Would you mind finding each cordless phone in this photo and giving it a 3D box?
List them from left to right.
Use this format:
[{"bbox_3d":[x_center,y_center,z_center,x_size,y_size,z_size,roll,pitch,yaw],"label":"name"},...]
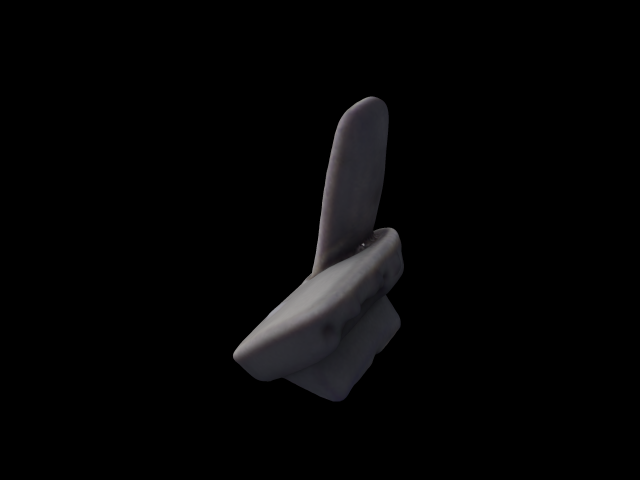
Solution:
[{"bbox_3d":[0.004,0.001,0.400,0.094,0.185,0.148,13,32,23],"label":"cordless phone"}]
